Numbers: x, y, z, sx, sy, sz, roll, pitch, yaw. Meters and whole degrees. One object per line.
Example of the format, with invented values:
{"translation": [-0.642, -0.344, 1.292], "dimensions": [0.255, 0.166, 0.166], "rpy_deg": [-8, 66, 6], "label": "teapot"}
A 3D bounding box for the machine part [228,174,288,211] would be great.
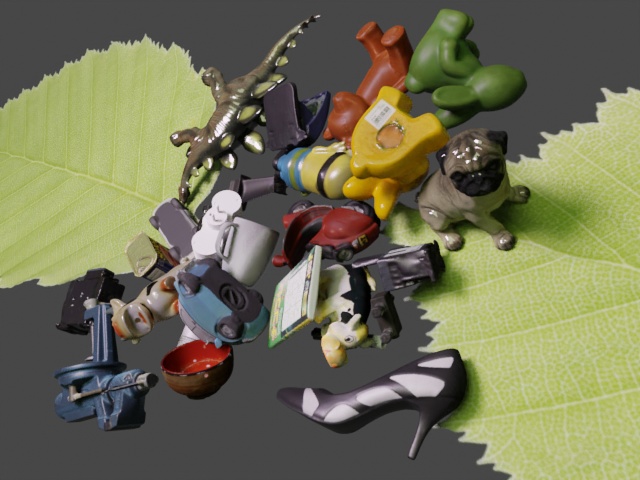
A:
{"translation": [-0.124, -0.094, 1.015], "dimensions": [0.139, 0.039, 0.084], "rpy_deg": [-6, 55, 33], "label": "machine part"}

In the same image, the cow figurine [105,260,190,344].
{"translation": [-0.275, 0.103, 0.917], "dimensions": [0.127, 0.085, 0.195], "rpy_deg": [-24, 11, 32], "label": "cow figurine"}

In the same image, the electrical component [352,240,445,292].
{"translation": [0.107, 0.039, 0.746], "dimensions": [0.119, 0.075, 0.047], "rpy_deg": [-16, 95, 22], "label": "electrical component"}

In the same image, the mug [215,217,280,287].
{"translation": [-0.130, 0.021, 0.909], "dimensions": [0.081, 0.109, 0.107], "rpy_deg": [13, 84, 39], "label": "mug"}

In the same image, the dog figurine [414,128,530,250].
{"translation": [0.174, -0.079, 0.703], "dimensions": [0.173, 0.190, 0.121], "rpy_deg": [-2, 62, 35], "label": "dog figurine"}

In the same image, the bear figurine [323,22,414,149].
{"translation": [0.073, -0.258, 0.924], "dimensions": [0.196, 0.131, 0.120], "rpy_deg": [-42, 37, -2], "label": "bear figurine"}

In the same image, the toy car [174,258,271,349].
{"translation": [-0.169, 0.111, 0.853], "dimensions": [0.103, 0.161, 0.109], "rpy_deg": [-48, 4, 27], "label": "toy car"}

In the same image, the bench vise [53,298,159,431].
{"translation": [-0.379, 0.212, 0.938], "dimensions": [0.224, 0.128, 0.240], "rpy_deg": [-26, 65, 34], "label": "bench vise"}

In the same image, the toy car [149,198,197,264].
{"translation": [-0.274, -0.017, 1.058], "dimensions": [0.073, 0.056, 0.202], "rpy_deg": [-43, 49, -3], "label": "toy car"}

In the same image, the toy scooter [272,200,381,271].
{"translation": [-0.002, -0.003, 0.837], "dimensions": [0.184, 0.075, 0.135], "rpy_deg": [8, 48, 38], "label": "toy scooter"}

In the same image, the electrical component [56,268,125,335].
{"translation": [-0.467, 0.125, 1.101], "dimensions": [0.115, 0.058, 0.134], "rpy_deg": [-8, 60, 28], "label": "electrical component"}

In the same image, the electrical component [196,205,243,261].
{"translation": [-0.185, -0.015, 0.991], "dimensions": [0.045, 0.078, 0.102], "rpy_deg": [-39, 35, 47], "label": "electrical component"}

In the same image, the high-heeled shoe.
{"translation": [0.060, 0.183, 0.698], "dimensions": [0.249, 0.086, 0.145], "rpy_deg": [10, 66, 33], "label": "high-heeled shoe"}

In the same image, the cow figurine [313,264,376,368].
{"translation": [0.039, 0.101, 0.751], "dimensions": [0.098, 0.068, 0.167], "rpy_deg": [-18, 39, 6], "label": "cow figurine"}

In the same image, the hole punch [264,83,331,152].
{"translation": [-0.041, -0.223, 1.001], "dimensions": [0.142, 0.092, 0.115], "rpy_deg": [0, 94, 52], "label": "hole punch"}

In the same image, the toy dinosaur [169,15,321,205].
{"translation": [-0.163, -0.275, 1.112], "dimensions": [0.199, 0.105, 0.471], "rpy_deg": [29, 91, 34], "label": "toy dinosaur"}

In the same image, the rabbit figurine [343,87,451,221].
{"translation": [0.115, -0.109, 0.779], "dimensions": [0.122, 0.173, 0.162], "rpy_deg": [34, 93, 23], "label": "rabbit figurine"}

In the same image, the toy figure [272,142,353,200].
{"translation": [-0.004, -0.113, 0.917], "dimensions": [0.180, 0.082, 0.089], "rpy_deg": [11, 69, 35], "label": "toy figure"}

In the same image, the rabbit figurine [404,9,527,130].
{"translation": [0.225, -0.251, 0.825], "dimensions": [0.170, 0.121, 0.159], "rpy_deg": [37, 80, 27], "label": "rabbit figurine"}

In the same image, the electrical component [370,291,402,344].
{"translation": [0.092, 0.104, 0.732], "dimensions": [0.021, 0.094, 0.063], "rpy_deg": [-19, 91, 19], "label": "electrical component"}
